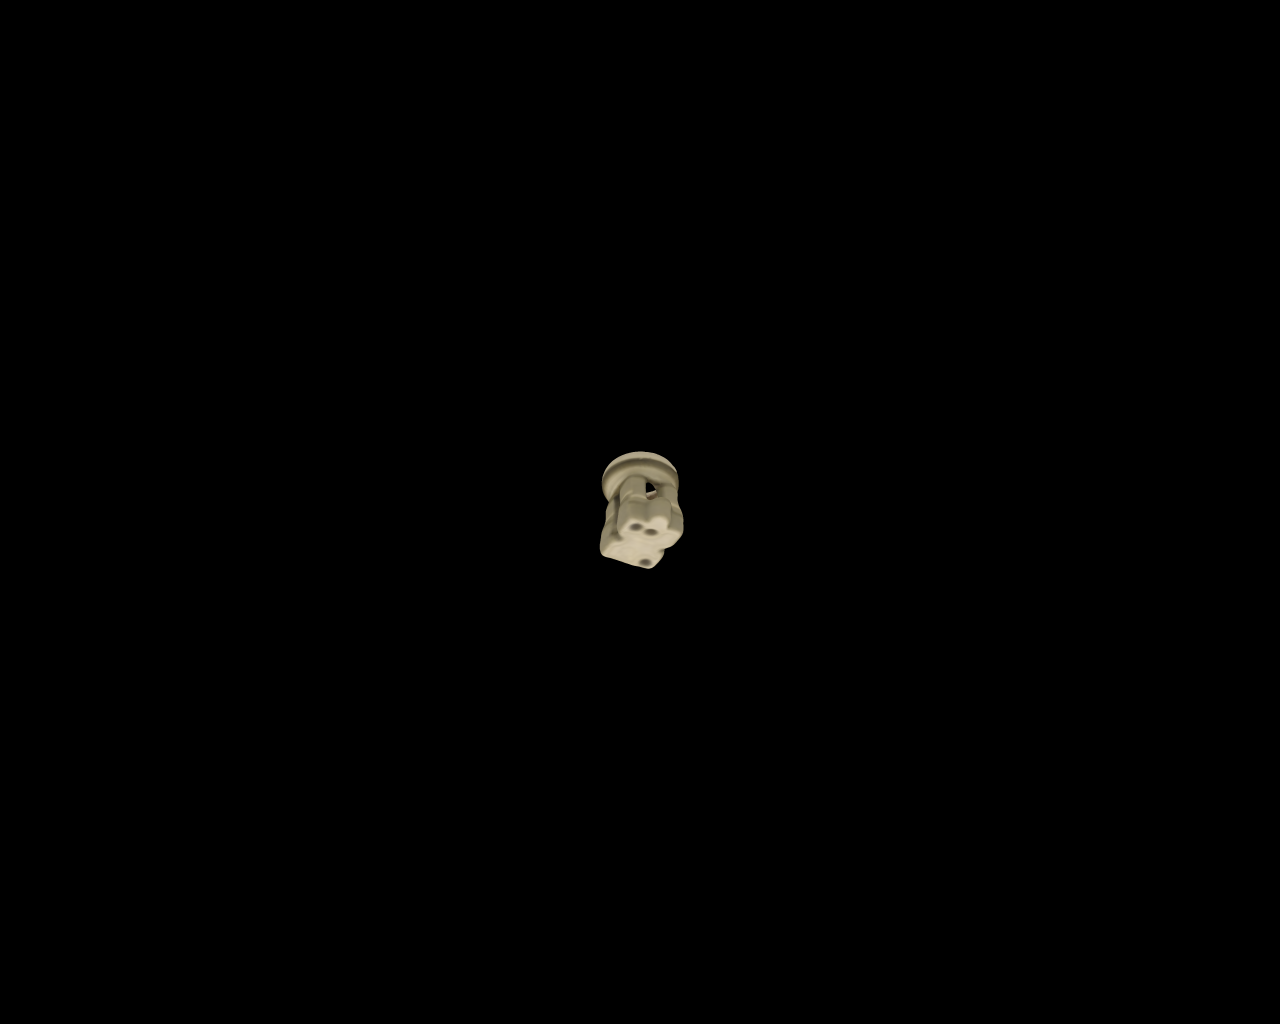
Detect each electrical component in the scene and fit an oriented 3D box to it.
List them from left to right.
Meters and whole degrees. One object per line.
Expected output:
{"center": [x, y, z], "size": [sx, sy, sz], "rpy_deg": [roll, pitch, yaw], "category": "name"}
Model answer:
{"center": [0.001, -0.003, 0.650], "size": [0.048, 0.055, 0.066], "rpy_deg": [17, -41, -21], "category": "electrical component"}
